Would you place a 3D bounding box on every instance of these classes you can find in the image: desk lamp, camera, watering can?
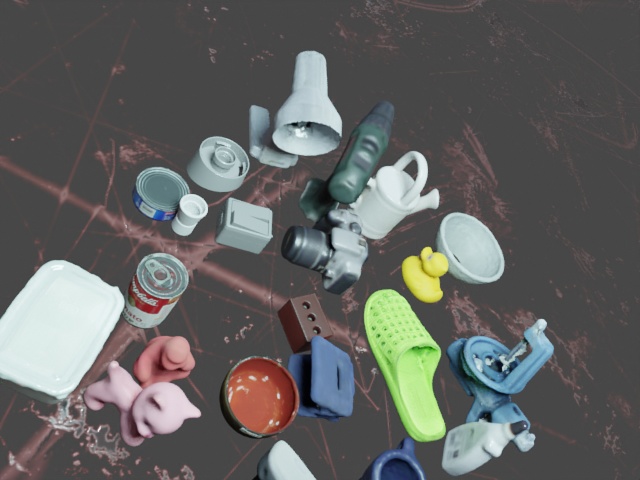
[{"bbox_3d":[-0.049,-0.224,1.047,0.118,0.213,0.203,11,53,-28],"label":"desk lamp"},{"bbox_3d":[0.009,0.004,1.003,0.137,0.100,0.143,18,50,-23],"label":"camera"},{"bbox_3d":[0.148,-0.093,1.101,0.173,0.193,0.101,-7,63,-37],"label":"watering can"}]

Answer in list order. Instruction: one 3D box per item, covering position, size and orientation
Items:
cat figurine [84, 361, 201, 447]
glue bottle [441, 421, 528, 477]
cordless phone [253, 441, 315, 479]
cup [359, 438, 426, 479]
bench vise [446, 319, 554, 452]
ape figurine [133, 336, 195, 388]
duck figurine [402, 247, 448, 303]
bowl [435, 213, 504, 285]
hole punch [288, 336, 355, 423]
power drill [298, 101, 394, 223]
[{"bbox_3d":[-0.215,0.196,0.700,0.128,0.117,0.067,42,45,-1],"label":"cat figurine"},{"bbox_3d":[0.261,0.316,0.901,0.037,0.173,0.078,35,46,-8],"label":"glue bottle"},{"bbox_3d":[0.000,0.312,0.716,0.147,0.184,0.094,49,46,6],"label":"cordless phone"},{"bbox_3d":[0.094,0.345,0.821,0.092,0.094,0.118,34,46,-9],"label":"cup"},{"bbox_3d":[0.330,0.237,0.972,0.122,0.219,0.207,-20,71,-41],"label":"bench vise"},{"bbox_3d":[-0.200,0.157,0.756,0.078,0.092,0.076,17,51,-24],"label":"ape figurine"},{"bbox_3d":[0.215,0.064,1.111,0.078,0.086,0.104,-6,63,-37],"label":"duck figurine"},{"bbox_3d":[0.299,0.030,1.201,0.168,0.074,0.167,18,51,-23],"label":"bowl"},{"bbox_3d":[0.011,0.209,0.864,0.101,0.091,0.108,17,51,-24],"label":"hole punch"},{"bbox_3d":[0.048,-0.131,1.050,0.076,0.208,0.230,32,46,-11],"label":"power drill"}]
